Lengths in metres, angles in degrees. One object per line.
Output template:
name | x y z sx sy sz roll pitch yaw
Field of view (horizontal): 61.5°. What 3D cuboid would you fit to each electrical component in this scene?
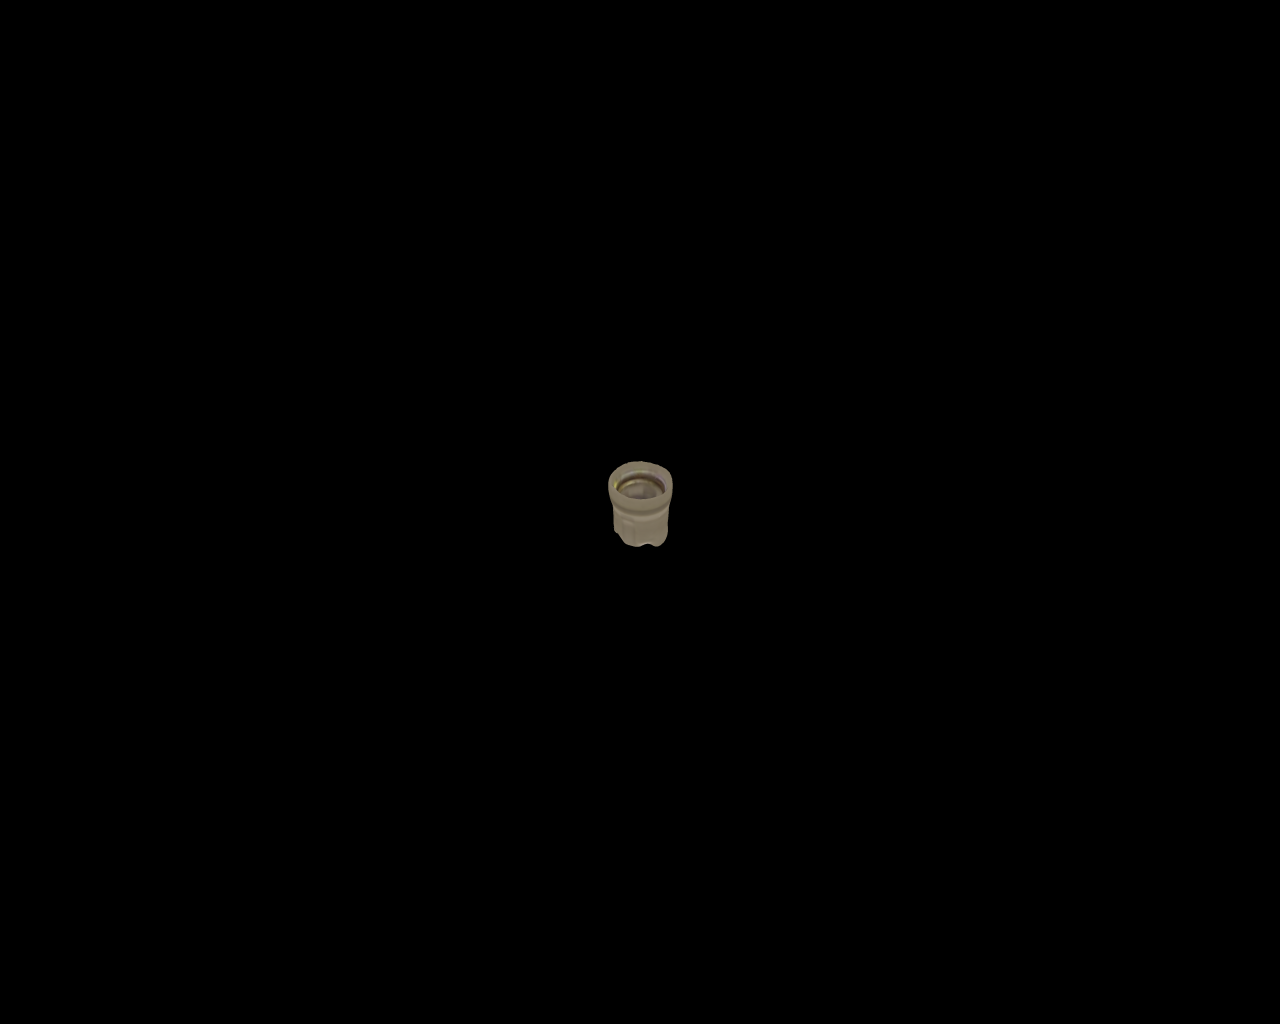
electrical component | 0.001 -0.003 0.650 0.040 0.046 0.040 0 41 0
